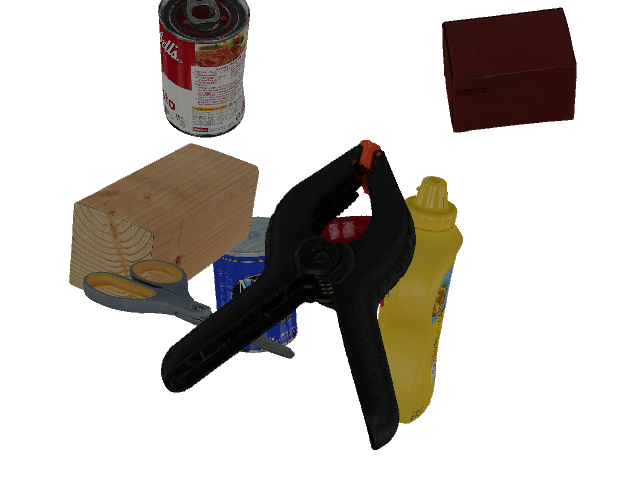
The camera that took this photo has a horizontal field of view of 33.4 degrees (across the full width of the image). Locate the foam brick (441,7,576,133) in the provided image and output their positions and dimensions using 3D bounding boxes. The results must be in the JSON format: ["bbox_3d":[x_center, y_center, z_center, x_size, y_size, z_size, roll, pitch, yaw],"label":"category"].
[{"bbox_3d":[0.118,-0.107,0.674,0.078,0.051,0.053,-5,-35,5],"label":"foam brick"}]

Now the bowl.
[{"bbox_3d":[0.059,0.023,1.101,0.162,0.055,0.162,2,18,-1],"label":"bowl"}]

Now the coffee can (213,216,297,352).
[{"bbox_3d":[-0.082,0.054,1.336,0.103,0.140,0.103,-2,26,1],"label":"coffee can"}]

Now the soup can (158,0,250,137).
[{"bbox_3d":[-0.090,-0.139,0.828,0.068,0.068,0.102,0,-39,-6],"label":"soup can"}]

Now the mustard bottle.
[{"bbox_3d":[0.074,0.041,0.836,0.058,0.192,0.096,13,26,10],"label":"mustard bottle"}]

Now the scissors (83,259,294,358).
[{"bbox_3d":[-0.099,0.052,0.882,0.202,0.016,0.096,13,24,17],"label":"scissors"}]

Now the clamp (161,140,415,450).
[{"bbox_3d":[0.010,0.025,0.543,0.120,0.171,0.039,24,-26,16],"label":"clamp"}]

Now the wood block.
[{"bbox_3d":[-0.153,-0.019,1.082,0.090,0.091,0.205,20,28,18],"label":"wood block"}]
